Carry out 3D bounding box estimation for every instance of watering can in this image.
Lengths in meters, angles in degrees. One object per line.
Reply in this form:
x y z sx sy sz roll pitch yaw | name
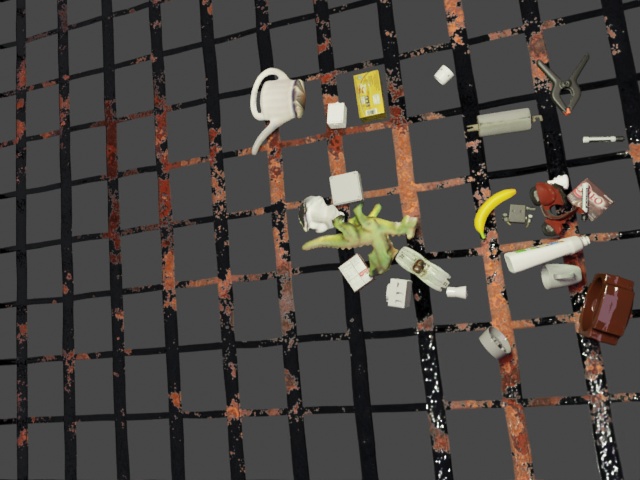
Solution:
-0.164 -0.497 1.983 0.224 0.103 0.350 1 83 17 | watering can

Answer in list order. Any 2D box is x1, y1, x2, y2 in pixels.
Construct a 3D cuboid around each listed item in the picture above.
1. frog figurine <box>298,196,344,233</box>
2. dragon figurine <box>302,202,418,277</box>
0.006 -0.095 1.896 0.160 0.121 0.138 -6 81 -20 | frog figurine
0.155 0.014 1.803 0.408 0.121 0.246 -33 71 13 | dragon figurine
